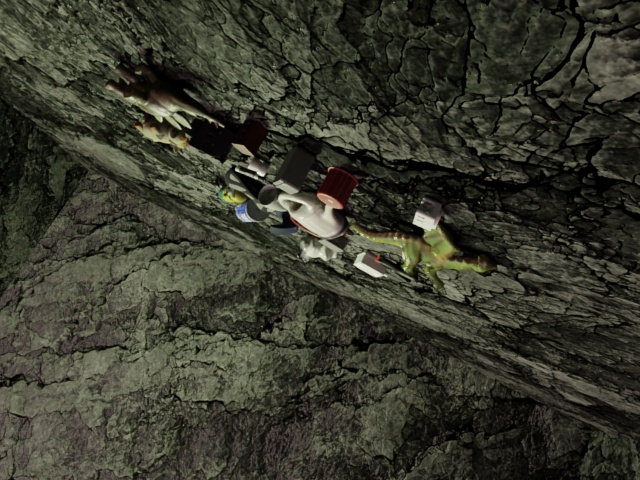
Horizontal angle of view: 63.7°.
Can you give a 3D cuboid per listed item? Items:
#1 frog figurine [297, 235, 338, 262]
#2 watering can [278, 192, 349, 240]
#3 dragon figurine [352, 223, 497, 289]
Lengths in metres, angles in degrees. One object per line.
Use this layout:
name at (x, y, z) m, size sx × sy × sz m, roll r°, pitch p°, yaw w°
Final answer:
frog figurine at (-0.007, 0.033, 2.200) m, size 0.159 × 0.126 × 0.134 m, roll -14°, pitch 142°, yaw 14°
watering can at (0.005, -0.081, 1.619) m, size 0.221 × 0.105 × 0.349 m, roll 35°, pitch 167°, yaw -34°
dragon figurine at (0.291, 0.004, 1.441) m, size 0.411 × 0.125 × 0.237 m, roll 26°, pitch 150°, yaw 4°
